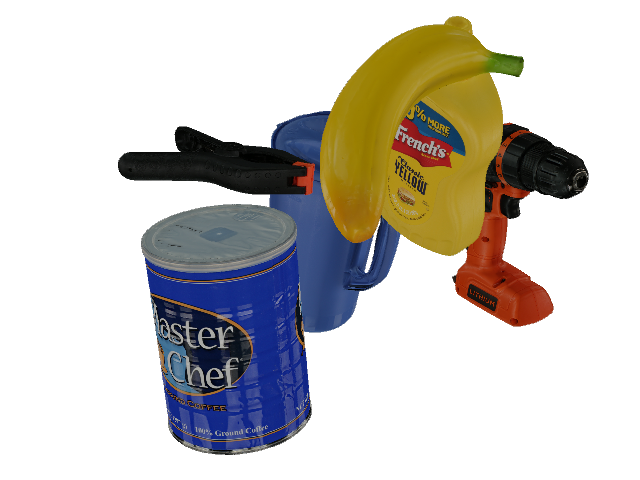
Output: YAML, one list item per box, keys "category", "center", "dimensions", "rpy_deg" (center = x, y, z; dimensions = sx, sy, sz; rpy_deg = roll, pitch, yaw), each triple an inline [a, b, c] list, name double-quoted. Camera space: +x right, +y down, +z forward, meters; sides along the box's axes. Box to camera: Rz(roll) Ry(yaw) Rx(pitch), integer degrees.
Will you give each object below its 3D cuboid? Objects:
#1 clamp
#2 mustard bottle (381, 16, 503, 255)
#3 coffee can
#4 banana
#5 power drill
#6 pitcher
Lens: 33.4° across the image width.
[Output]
- category: "clamp"
  center: [-0.092, -0.067, 0.959]
  dimensions: [0.172, 0.039, 0.120]
  rpy_deg: [13, 29, 27]
- category: "mustard bottle"
  center: [0.087, -0.081, 0.783]
  dimensions: [0.058, 0.192, 0.096]
  rpy_deg: [-31, 57, -28]
- category: "coffee can"
  center: [-0.062, 0.058, 0.725]
  dimensions: [0.103, 0.140, 0.103]
  rpy_deg: [-4, 22, 1]
- category: "banana"
  center: [0.044, -0.072, 0.581]
  dimensions: [0.070, 0.037, 0.197]
  rpy_deg: [25, 48, 21]
- category: "power drill"
  center: [0.182, -0.017, 1.008]
  dimensions: [0.057, 0.188, 0.185]
  rpy_deg: [-16, 26, -25]
- category: "pitcher"
  center: [0.008, -0.008, 1.197]
  dimensions: [0.145, 0.243, 0.149]
  rpy_deg: [6, 40, -2]
